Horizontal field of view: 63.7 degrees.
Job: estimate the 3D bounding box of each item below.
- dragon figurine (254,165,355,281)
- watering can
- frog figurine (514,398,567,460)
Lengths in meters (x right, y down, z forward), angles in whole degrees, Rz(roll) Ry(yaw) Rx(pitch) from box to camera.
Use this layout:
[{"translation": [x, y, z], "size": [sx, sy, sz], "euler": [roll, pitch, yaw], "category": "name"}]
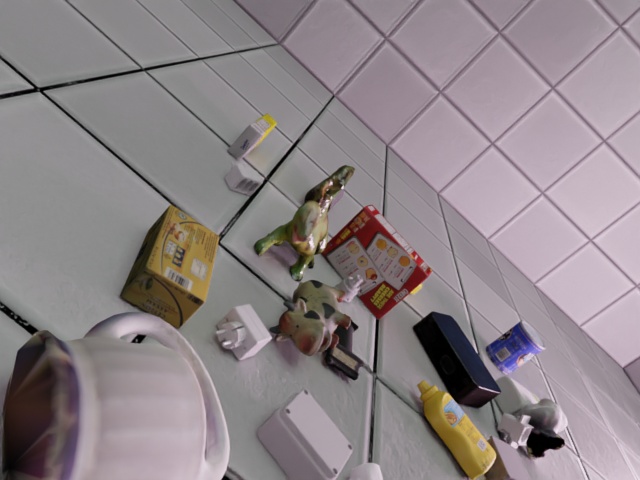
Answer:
[{"translation": [0.003, -0.054, 1.075], "size": [0.122, 0.239, 0.416], "euler": [41, 23, 0], "category": "dragon figurine"}, {"translation": [-0.169, 0.203, 0.479], "size": [0.223, 0.103, 0.355], "euler": [20, 31, -45], "category": "watering can"}, {"translation": [0.547, 0.441, 1.272], "size": [0.123, 0.134, 0.162], "euler": [22, 35, 20], "category": "frog figurine"}]
